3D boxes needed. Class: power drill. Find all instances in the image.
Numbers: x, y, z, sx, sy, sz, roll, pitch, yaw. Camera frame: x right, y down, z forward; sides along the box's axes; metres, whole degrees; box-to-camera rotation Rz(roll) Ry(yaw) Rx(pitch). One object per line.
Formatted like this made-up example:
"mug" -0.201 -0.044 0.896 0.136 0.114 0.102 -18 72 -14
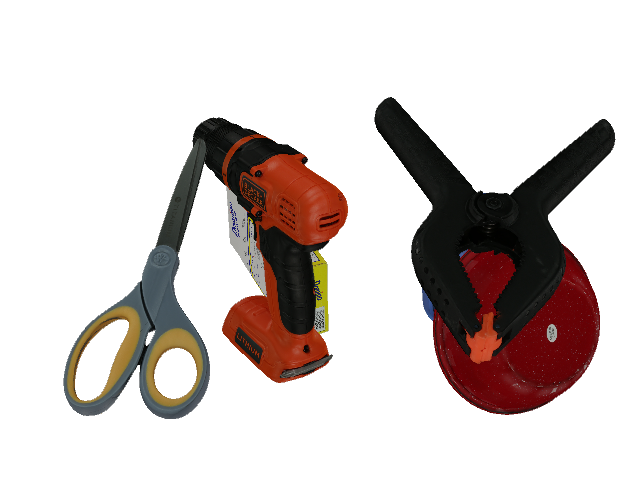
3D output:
"power drill" -0.047 0.006 0.865 0.057 0.188 0.185 -19 35 -28

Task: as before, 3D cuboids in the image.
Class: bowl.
"bowl" 0.178 0.073 0.898 0.161 0.162 0.055 0 5 -21

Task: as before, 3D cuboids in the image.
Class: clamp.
"clamp" 0.099 -0.017 0.686 0.164 0.209 0.036 11 -40 10

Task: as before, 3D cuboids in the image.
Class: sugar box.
"sugar box" -0.046 0.012 1.095 0.048 0.093 0.176 -14 41 -17

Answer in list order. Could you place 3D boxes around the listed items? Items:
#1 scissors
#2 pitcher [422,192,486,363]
"scissors" -0.086 0.027 0.672 0.096 0.201 0.016 23 -25 15
"pitcher" 0.211 0.067 1.440 0.149 0.243 0.145 4 21 7
